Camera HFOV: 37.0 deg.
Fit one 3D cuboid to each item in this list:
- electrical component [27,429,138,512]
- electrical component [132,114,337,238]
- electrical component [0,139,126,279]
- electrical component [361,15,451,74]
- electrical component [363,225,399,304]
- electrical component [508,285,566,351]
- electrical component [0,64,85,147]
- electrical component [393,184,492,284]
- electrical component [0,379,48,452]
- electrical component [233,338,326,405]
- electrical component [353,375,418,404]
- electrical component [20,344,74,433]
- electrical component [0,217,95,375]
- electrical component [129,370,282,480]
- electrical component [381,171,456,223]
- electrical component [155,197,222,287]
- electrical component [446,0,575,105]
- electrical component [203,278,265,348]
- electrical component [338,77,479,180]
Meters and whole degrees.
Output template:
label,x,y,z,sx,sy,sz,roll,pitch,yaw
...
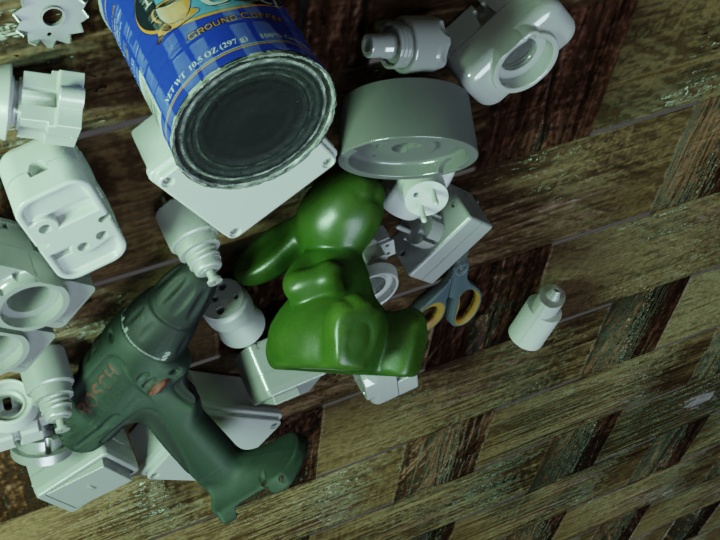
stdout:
label,x,y,z,sx,sy,sz,roll,pitch,yaw
electrical component,-0.268,0.187,1.017,0.096,0.061,0.061,-33,147,4
electrical component,-0.090,-0.090,0.787,0.109,0.056,0.109,-36,147,9
electrical component,-0.208,-0.047,0.751,0.054,0.059,0.095,-26,147,-6
electrical component,0.032,-0.166,0.794,0.062,0.043,0.043,-8,141,-29
electrical component,0.000,0.000,0.980,0.078,0.057,0.058,-24,147,-9
electrical component,0.205,0.050,1.220,0.043,0.043,0.081,-6,140,-32
electrical component,-0.206,-0.104,0.679,0.055,0.048,0.066,5,169,-20
electrical component,0.063,-0.037,0.989,0.083,0.047,0.076,-44,143,23
electrical component,-0.300,0.124,0.923,0.066,0.048,0.055,-15,152,-21
electrical component,-0.077,0.094,1.018,0.062,0.061,0.096,-22,174,-19
electrical component,0.022,0.096,1.130,0.059,0.053,0.095,-24,147,-10
electrical component,-0.258,0.098,0.896,0.040,0.078,0.040,-20,160,-8
electrical component,-0.296,0.014,0.762,0.105,0.060,0.186,-45,144,22
electrical component,-0.154,0.157,1.071,0.109,0.056,0.108,14,127,-47
electrical component,0.053,-0.072,0.905,0.043,0.079,0.077,18,127,-24
electrical component,-0.128,-0.023,0.835,0.040,0.078,0.040,-26,162,-9
electrical component,0.114,-0.177,0.828,0.095,0.059,0.054,-40,146,15
electrical component,-0.114,0.038,0.953,0.045,0.045,0.055,-29,147,-2
electrical component,0.036,-0.114,0.830,0.108,0.060,0.108,-2,168,0
